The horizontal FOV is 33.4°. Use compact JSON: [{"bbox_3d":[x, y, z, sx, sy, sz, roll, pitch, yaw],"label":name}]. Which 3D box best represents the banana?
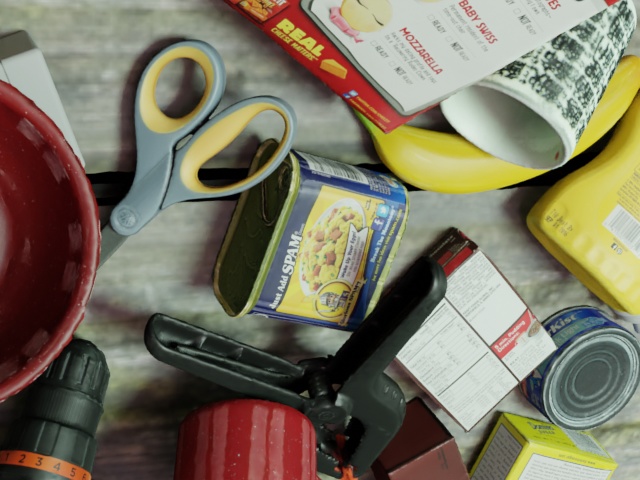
[{"bbox_3d":[0.115,-0.066,0.653,0.197,0.037,0.070,-11,117,-18],"label":"banana"}]

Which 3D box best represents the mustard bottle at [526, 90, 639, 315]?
[{"bbox_3d":[0.229,-0.051,0.688,0.096,0.058,0.191,42,88,-4],"label":"mustard bottle"}]

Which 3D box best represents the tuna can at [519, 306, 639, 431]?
[{"bbox_3d":[0.185,0.092,0.756,0.086,0.034,0.086,-9,116,-19],"label":"tuna can"}]

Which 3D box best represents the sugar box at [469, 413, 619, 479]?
[{"bbox_3d":[0.137,0.218,0.788,0.093,0.048,0.176,18,108,-29],"label":"sugar box"}]

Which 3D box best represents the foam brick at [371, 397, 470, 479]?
[{"bbox_3d":[0.068,0.159,0.728,0.053,0.051,0.078,-27,121,-10],"label":"foam brick"}]

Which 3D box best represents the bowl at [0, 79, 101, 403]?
[{"bbox_3d":[-0.184,0.000,0.483,0.162,0.055,0.162,-1,92,-19],"label":"bowl"}]

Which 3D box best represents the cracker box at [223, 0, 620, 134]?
[{"bbox_3d":[0.058,-0.161,0.503,0.164,0.072,0.214,36,134,-30],"label":"cracker box"}]

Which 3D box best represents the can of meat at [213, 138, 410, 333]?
[{"bbox_3d":[-0.004,0.001,0.623,0.083,0.057,0.102,13,107,-29],"label":"can of meat"}]

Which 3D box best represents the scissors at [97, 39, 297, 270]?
[{"bbox_3d":[-0.108,-0.033,0.583,0.202,0.016,0.096,-29,97,10],"label":"scissors"}]

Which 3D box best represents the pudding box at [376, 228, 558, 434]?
[{"bbox_3d":[0.092,0.061,0.701,0.090,0.039,0.113,-43,120,0],"label":"pudding box"}]

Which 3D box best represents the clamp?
[{"bbox_3d":[-0.009,0.089,0.635,0.164,0.036,0.210,-7,142,-2],"label":"clamp"}]

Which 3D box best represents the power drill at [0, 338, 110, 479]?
[{"bbox_3d":[-0.116,0.171,0.624,0.187,0.057,0.184,38,56,-41],"label":"power drill"}]

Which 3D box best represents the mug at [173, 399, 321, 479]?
[{"bbox_3d":[-0.034,0.148,0.613,0.117,0.081,0.093,27,136,-33],"label":"mug"}]
